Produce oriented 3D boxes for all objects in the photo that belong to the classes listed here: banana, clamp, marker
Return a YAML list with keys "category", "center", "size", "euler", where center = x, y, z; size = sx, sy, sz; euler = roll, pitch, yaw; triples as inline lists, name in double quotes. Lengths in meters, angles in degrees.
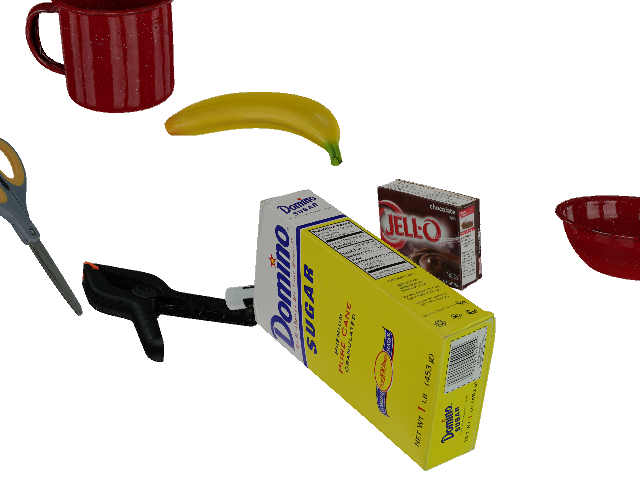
- category: "banana"
  center: [-0.060, -0.122, 1.072]
  size: [0.198, 0.037, 0.069]
  euler: [11, 46, 22]
- category: "clamp"
  center: [-0.193, 0.072, 1.170]
  size: [0.210, 0.036, 0.164]
  euler: [19, 21, 25]
- category: "marker"
  center: [-0.019, 0.041, 0.870]
  size: [0.121, 0.020, 0.020]
  euler: [-8, -2, 17]

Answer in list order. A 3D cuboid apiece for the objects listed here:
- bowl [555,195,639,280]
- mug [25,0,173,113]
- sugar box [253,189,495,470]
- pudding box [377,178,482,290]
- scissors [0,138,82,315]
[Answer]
- category: "bowl"
  center: [0.315, 0.000, 1.068]
  size: [0.162, 0.055, 0.162]
  euler: [1, 17, -1]
- category: "mug"
  center: [-0.163, -0.148, 0.799]
  size: [0.117, 0.081, 0.093]
  euler: [4, 31, 4]
- category: "sugar box"
  center: [0.024, 0.047, 0.636]
  size: [0.048, 0.093, 0.176]
  euler: [-17, 35, -35]
- category: "pudding box"
  center: [0.111, -0.008, 1.088]
  size: [0.114, 0.090, 0.039]
  euler: [16, 31, 43]
- category: "scissors"
  center: [-0.291, -0.023, 1.072]
  size: [0.016, 0.201, 0.096]
  euler: [-25, 28, 25]
